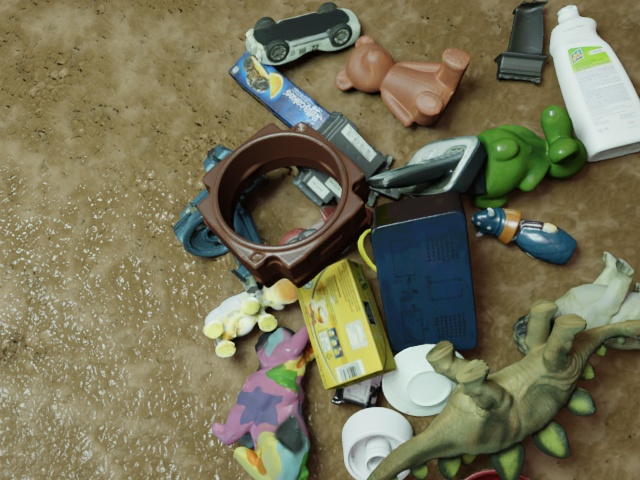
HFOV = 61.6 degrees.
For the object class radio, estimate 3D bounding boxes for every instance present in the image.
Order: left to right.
[{"bbox_3d":[0.151,0.054,0.775,0.131,0.073,0.229,-8,115,11],"label":"radio"}]

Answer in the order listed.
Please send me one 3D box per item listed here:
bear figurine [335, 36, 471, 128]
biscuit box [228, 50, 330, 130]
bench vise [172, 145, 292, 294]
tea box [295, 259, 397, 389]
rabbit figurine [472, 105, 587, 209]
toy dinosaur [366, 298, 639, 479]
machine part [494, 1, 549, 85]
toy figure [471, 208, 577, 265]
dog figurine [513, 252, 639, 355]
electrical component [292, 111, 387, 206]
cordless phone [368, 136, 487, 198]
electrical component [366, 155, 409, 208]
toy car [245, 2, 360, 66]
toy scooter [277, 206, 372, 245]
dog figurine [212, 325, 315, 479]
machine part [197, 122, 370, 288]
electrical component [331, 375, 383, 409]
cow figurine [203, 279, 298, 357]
[{"bbox_3d":[0.124,-0.268,0.867,0.196,0.132,0.120,34,85,8],"label":"bear figurine"},{"bbox_3d":[-0.064,-0.242,0.928,0.203,0.062,0.059,41,91,14],"label":"biscuit box"},{"bbox_3d":[-0.134,-0.029,0.865,0.224,0.128,0.241,-35,59,11],"label":"bench vise"},{"bbox_3d":[0.036,0.124,0.795,0.098,0.068,0.169,-23,68,20],"label":"tea box"},{"bbox_3d":[0.323,-0.133,0.808,0.170,0.159,0.121,-6,69,-6],"label":"rabbit figurine"},{"bbox_3d":[0.228,0.226,0.714,0.472,0.105,0.198,-26,106,5],"label":"toy dinosaur"},{"bbox_3d":[0.335,-0.326,0.883,0.084,0.039,0.138,11,84,17],"label":"machine part"},{"bbox_3d":[0.308,-0.010,0.823,0.155,0.058,0.064,25,108,10],"label":"toy figure"},{"bbox_3d":[0.400,0.135,0.774,0.190,0.121,0.172,-47,72,14],"label":"dog figurine"},{"bbox_3d":[0.021,-0.122,0.868,0.134,0.058,0.114,-46,110,-1],"label":"electrical component"},{"bbox_3d":[0.138,-0.095,0.795,0.184,0.147,0.088,-14,101,-23],"label":"cordless phone"},{"bbox_3d":[0.114,-0.092,0.891,0.063,0.021,0.094,24,85,13],"label":"electrical component"},{"bbox_3d":[-0.029,-0.349,0.917,0.202,0.056,0.073,-19,63,-12],"label":"toy car"},{"bbox_3d":[-0.002,-0.003,0.839,0.184,0.135,0.075,-30,79,6],"label":"toy scooter"},{"bbox_3d":[-0.050,0.238,0.816,0.192,0.108,0.219,32,83,34],"label":"dog figurine"},{"bbox_3d":[-0.048,-0.052,0.741,0.201,0.087,0.202,-41,64,-11],"label":"machine part"},{"bbox_3d":[0.065,0.203,0.836,0.075,0.047,0.119,10,82,11],"label":"electrical component"},{"bbox_3d":[-0.108,0.108,0.870,0.167,0.098,0.068,-33,109,-2],"label":"cow figurine"}]
